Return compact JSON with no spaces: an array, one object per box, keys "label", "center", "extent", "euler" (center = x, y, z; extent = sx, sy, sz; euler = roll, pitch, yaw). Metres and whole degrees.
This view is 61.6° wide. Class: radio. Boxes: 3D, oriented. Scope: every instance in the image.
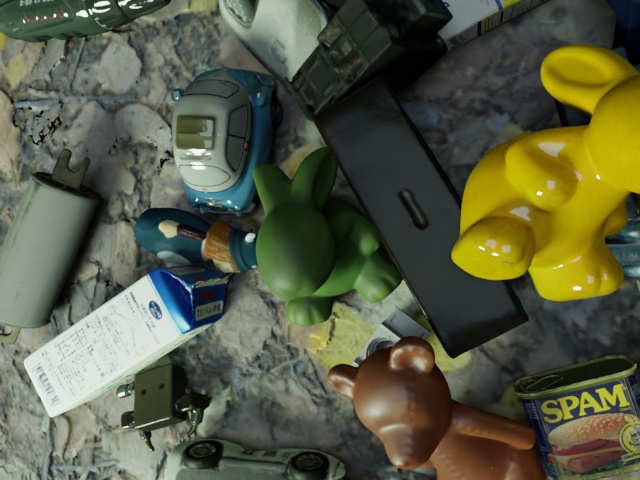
[{"label":"radio","center":[0.091,-0.021,0.480],"extent":[0.073,0.131,0.229],"euler":[-30,82,14]}]

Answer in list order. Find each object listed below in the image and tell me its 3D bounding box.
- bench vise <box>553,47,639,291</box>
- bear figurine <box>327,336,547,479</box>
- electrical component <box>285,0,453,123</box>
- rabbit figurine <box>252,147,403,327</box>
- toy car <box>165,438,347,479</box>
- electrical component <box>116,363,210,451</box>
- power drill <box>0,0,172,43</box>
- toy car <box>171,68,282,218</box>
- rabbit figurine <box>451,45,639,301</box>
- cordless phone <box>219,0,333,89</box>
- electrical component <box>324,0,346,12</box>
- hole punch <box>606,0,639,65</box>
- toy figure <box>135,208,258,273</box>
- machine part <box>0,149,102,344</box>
[{"label":"bench vise","center":[0.305,-0.065,0.430],"extent":[0.241,0.129,0.223],"euler":[-18,86,19]},{"label":"bear figurine","center":[0.100,0.171,0.441],"extent":[0.120,0.195,0.132],"euler":[-29,38,33]},{"label":"electrical component","center":[0.050,-0.167,0.482],"extent":[0.134,0.115,0.058],"euler":[-39,81,39]},{"label":"rabbit figurine","center":[-0.001,-0.001,0.485],"extent":[0.121,0.170,0.159],"euler":[-13,86,15]},{"label":"toy car","center":[-0.066,0.253,0.557],"extent":[0.202,0.056,0.073],"euler":[1,95,12]},{"label":"electrical component","center":[-0.175,0.184,0.598],"extent":[0.102,0.045,0.078],"euler":[-25,54,11]},{"label":"power drill","center":[-0.290,-0.336,0.607],"extent":[0.232,0.086,0.207],"euler":[-11,110,20]},{"label":"toy car","center":[-0.108,-0.106,0.553],"extent":[0.109,0.103,0.161],"euler":[7,89,17]},{"label":"rabbit figurine","center":[0.186,-0.049,0.352],"extent":[0.122,0.173,0.162],"euler":[24,67,-9]},{"label":"cordless phone","center":[-0.053,-0.230,0.498],"extent":[0.089,0.184,0.147],"euler":[-43,78,6]},{"label":"electrical component","center":[0.035,-0.264,0.551],"extent":[0.094,0.021,0.063],"euler":[38,104,23]},{"label":"hole punch","center":[0.295,-0.200,0.440],"extent":[0.142,0.116,0.092],"euler":[-12,94,15]},{"label":"toy figure","center":[-0.120,0.003,0.572],"extent":[0.155,0.064,0.057],"euler":[13,107,17]},{"label":"machine part","center":[-0.323,0.012,0.623],"extent":[0.079,0.079,0.243],"euler":[26,95,15]}]
